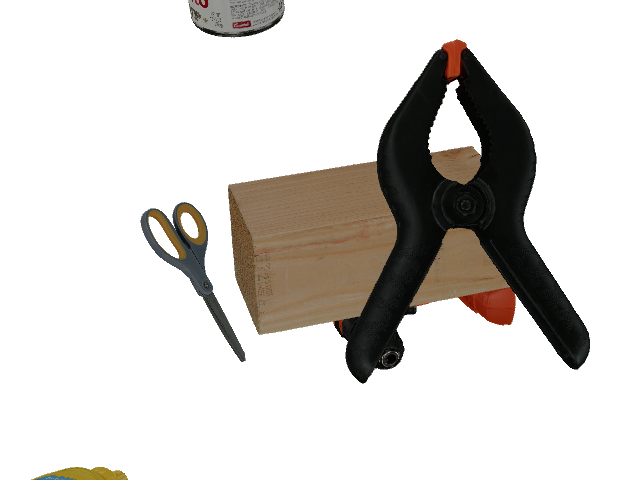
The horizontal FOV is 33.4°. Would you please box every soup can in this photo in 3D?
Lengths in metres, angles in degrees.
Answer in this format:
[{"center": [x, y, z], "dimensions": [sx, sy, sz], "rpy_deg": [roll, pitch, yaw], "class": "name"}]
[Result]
[{"center": [-0.060, -0.197, 0.714], "dimensions": [0.068, 0.102, 0.068], "rpy_deg": [-2, 41, 2], "class": "soup can"}]

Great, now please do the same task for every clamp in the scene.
[{"center": [0.060, -0.009, 0.528], "dimensions": [0.120, 0.171, 0.039], "rpy_deg": [-11, -4, -10], "class": "clamp"}]

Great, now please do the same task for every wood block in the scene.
[{"center": [0.039, -0.002, 0.841], "dimensions": [0.206, 0.090, 0.091], "rpy_deg": [-10, 32, -13], "class": "wood block"}]

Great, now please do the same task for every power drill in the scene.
[{"center": [0.105, 0.067, 1.119], "dimensions": [0.187, 0.057, 0.184], "rpy_deg": [-7, 28, -16], "class": "power drill"}]

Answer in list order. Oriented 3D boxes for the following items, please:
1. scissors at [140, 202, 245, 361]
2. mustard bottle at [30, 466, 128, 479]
[{"center": [-0.130, 0.037, 1.234], "dimensions": [0.016, 0.201, 0.096], "rpy_deg": [-29, 15, 40], "class": "scissors"}, {"center": [-0.220, 0.227, 0.852], "dimensions": [0.096, 0.058, 0.191], "rpy_deg": [7, 15, 28], "class": "mustard bottle"}]
